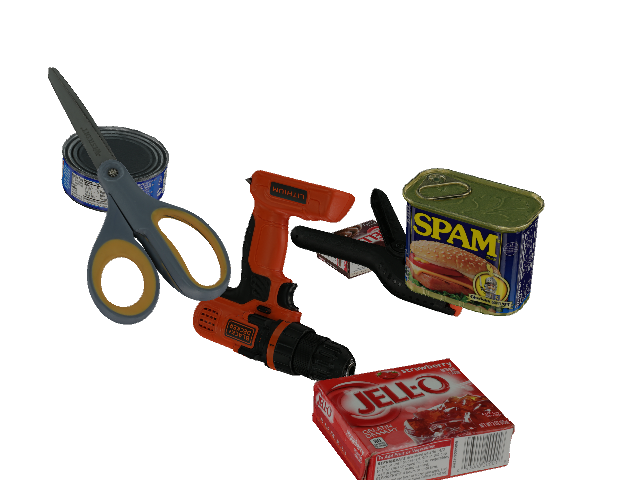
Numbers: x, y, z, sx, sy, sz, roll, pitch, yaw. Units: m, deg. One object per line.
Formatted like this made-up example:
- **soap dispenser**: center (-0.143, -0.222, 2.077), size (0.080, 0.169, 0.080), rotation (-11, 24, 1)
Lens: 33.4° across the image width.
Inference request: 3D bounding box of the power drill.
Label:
- **power drill**: center (-0.028, 0.035, 1.050), size (0.185, 0.187, 0.057), rotation (17, 2, 27)

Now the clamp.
- **clamp**: center (0.078, 0.020, 1.246), size (0.164, 0.036, 0.210), rotation (-21, 50, -38)

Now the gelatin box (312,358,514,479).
- **gelatin box**: center (0.049, 0.099, 0.586), size (0.089, 0.030, 0.073), rotation (-6, 26, -22)

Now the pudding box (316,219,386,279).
- **pudding box**: center (0.063, 0.012, 1.620), size (0.113, 0.039, 0.090), rotation (-20, 31, -28)

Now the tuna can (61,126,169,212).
- **tuna can**: center (-0.168, -0.058, 0.874), size (0.086, 0.034, 0.086), rotation (8, 34, -6)

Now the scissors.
- **scissors**: center (-0.142, -0.025, 0.682), size (0.096, 0.202, 0.016), rotation (-41, -17, -24)

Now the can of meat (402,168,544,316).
- **can of meat**: center (0.112, 0.002, 0.806), size (0.102, 0.084, 0.057), rotation (18, 38, 28)
